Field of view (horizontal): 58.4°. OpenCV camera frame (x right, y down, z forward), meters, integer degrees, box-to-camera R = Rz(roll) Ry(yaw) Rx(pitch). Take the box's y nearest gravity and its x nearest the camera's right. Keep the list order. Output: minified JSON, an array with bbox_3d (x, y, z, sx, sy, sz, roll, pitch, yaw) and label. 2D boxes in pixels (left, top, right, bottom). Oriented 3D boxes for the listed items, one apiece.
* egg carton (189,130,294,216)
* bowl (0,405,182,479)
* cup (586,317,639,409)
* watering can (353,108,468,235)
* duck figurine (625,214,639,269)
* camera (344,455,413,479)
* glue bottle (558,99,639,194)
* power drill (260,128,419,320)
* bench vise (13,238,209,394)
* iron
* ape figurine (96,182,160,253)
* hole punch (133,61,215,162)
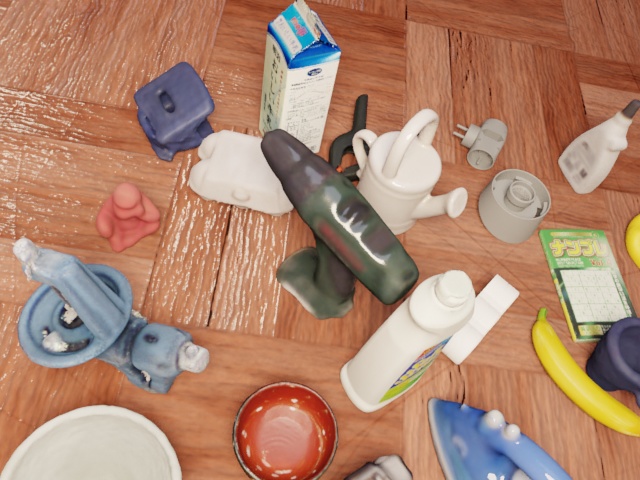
[{"bbox_3d":[-0.101,-0.091,0.795,0.150,0.069,0.107,12,58,-3],"label":"egg carton"},{"bbox_3d":[-0.220,0.254,0.562,0.167,0.075,0.167,5,59,-8],"label":"bowl"},{"bbox_3d":[0.384,0.168,0.717,0.092,0.095,0.117,6,58,-7],"label":"cup"},{"bbox_3d":[0.117,-0.093,0.765,0.173,0.194,0.101,23,58,4],"label":"watering can"},{"bbox_3d":[0.512,-0.008,0.853,0.077,0.086,0.104,9,58,-5],"label":"duck figurine"},{"bbox_3d":[0.055,0.305,0.569,0.143,0.101,0.136,-27,67,-24],"label":"camera"},{"bbox_3d":[0.430,-0.148,0.870,0.037,0.173,0.078,-9,61,-15],"label":"glue bottle"},{"bbox_3d":[0.006,0.002,0.677,0.229,0.208,0.076,42,61,15],"label":"power drill"},{"bbox_3d":[-0.215,0.070,0.588,0.207,0.220,0.121,4,59,-8],"label":"bench vise"},{"bbox_3d":[0.218,0.259,0.604,0.119,0.141,0.258,-30,69,-25],"label":"iron"},{"bbox_3d":[-0.242,-0.038,0.723,0.078,0.092,0.076,5,59,-8],"label":"ape figurine"},{"bbox_3d":[-0.209,-0.185,0.818,0.101,0.091,0.108,-24,66,-22],"label":"hole punch"}]
